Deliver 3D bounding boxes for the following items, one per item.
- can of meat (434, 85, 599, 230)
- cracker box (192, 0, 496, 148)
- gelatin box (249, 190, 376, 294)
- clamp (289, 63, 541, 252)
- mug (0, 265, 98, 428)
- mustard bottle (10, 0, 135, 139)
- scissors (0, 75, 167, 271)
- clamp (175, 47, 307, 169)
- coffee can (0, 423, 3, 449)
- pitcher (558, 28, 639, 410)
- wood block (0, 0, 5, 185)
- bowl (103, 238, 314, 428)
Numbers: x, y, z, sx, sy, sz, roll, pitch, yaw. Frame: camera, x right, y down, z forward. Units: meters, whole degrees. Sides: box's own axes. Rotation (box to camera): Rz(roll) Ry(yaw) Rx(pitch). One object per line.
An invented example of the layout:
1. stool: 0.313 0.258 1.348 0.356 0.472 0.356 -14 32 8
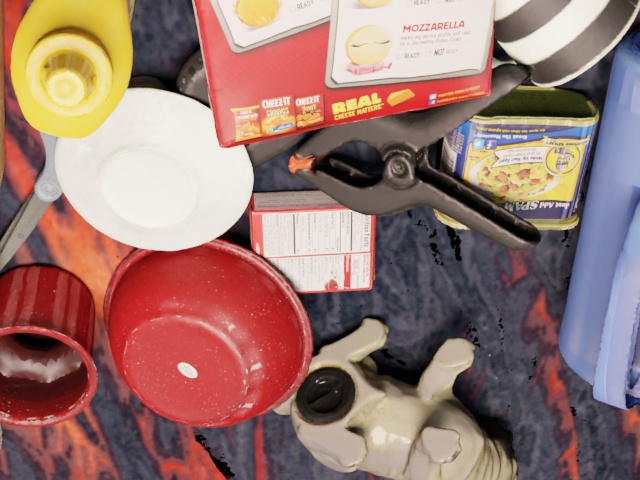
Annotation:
1. can of meat: 0.131 -0.057 0.722 0.102 0.057 0.084 0 123 -8
2. cracker box: 0.008 -0.163 0.559 0.164 0.072 0.214 -12 134 -6
3. gelatin box: -0.005 0.001 0.763 0.089 0.030 0.073 -3 124 -4
4. clamp: 0.061 -0.061 0.683 0.172 0.039 0.120 10 112 20
5. mug: -0.213 0.077 0.761 0.117 0.081 0.093 -24 125 10
6. mustard bottle: -0.128 -0.106 0.565 0.058 0.192 0.096 13 111 -16
7. scissors: -0.190 -0.053 0.712 0.202 0.016 0.096 -35 120 17
8. clamp: -0.037 -0.120 0.666 0.164 0.036 0.210 27 121 -28
9. coffee can: -0.317 0.183 0.812 0.102 0.103 0.140 25 119 -22
10. pitcher: 0.234 -0.012 0.712 0.145 0.149 0.243 -7 122 -9
11. wood block: -0.234 -0.114 0.618 0.090 0.090 0.206 4 125 -9
12. bowl: -0.088 0.079 0.764 0.162 0.055 0.162 6 119 11
